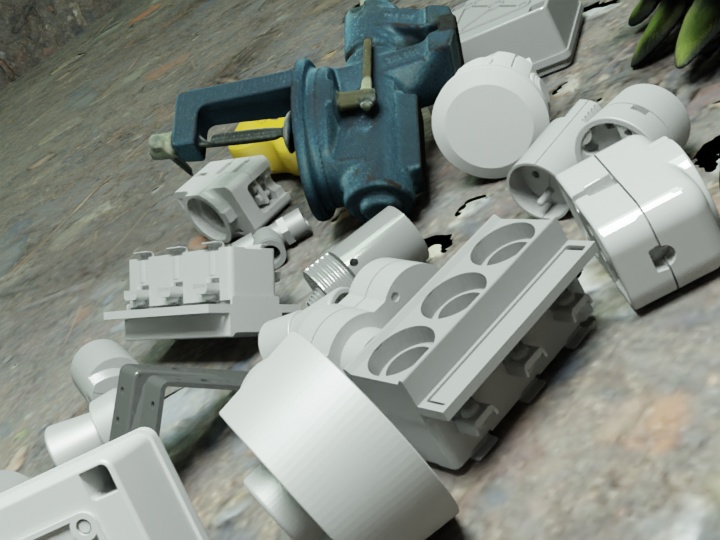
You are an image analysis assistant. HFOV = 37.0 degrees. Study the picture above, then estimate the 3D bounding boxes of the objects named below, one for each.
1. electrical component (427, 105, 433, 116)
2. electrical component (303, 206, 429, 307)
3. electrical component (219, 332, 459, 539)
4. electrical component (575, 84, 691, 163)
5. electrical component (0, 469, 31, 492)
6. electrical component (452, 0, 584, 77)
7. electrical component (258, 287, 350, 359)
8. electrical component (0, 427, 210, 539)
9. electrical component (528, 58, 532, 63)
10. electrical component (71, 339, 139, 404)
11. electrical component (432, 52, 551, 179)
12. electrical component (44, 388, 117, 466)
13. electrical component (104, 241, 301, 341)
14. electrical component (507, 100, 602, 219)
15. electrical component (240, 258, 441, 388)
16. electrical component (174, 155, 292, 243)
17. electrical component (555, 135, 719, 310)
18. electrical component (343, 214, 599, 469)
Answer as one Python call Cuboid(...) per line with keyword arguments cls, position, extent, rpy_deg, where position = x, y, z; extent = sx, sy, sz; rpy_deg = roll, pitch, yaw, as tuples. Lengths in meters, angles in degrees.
Cuboid(cls="electrical component", position=(0.086, -0.134, 0.857), extent=(0.061, 0.035, 0.035), rpy_deg=(-25, 25, 8))
Cuboid(cls="electrical component", position=(0.000, 0.000, 0.689), extent=(0.081, 0.043, 0.043), rpy_deg=(-38, 25, -14))
Cuboid(cls="electrical component", position=(-0.016, 0.087, 0.470), extent=(0.060, 0.108, 0.108), rpy_deg=(-42, 26, -10))
Cuboid(cls="electrical component", position=(0.163, -0.077, 0.636), extent=(0.055, 0.055, 0.047), rpy_deg=(-3, 33, 47))
Cuboid(cls="electrical component", position=(-0.214, 0.152, 0.637), extent=(0.055, 0.055, 0.047), rpy_deg=(-16, 25, 31))
Cuboid(cls="electrical component", position=(0.126, -0.199, 0.907), extent=(0.109, 0.056, 0.108), rpy_deg=(-18, 27, 28))
Cuboid(cls="electrical component", position=(-0.029, 0.040, 0.652), extent=(0.065, 0.044, 0.044), rpy_deg=(-20, 26, 35))
Cuboid(cls="electrical component", position=(-0.120, 0.141, 0.471), extent=(0.109, 0.108, 0.056), rpy_deg=(-26, 1, 13))
Cuboid(cls="electrical component", position=(0.108, -0.126, 0.803), extent=(0.055, 0.048, 0.066), rpy_deg=(-18, 26, 10))
Cuboid(cls="electrical component", position=(-0.169, 0.078, 0.737), extent=(0.043, 0.043, 0.081), rpy_deg=(-38, 25, -14))
Cuboid(cls="electrical component", position=(0.093, -0.108, 0.745), extent=(0.080, 0.080, 0.051), rpy_deg=(-19, 22, 25))
Cuboid(cls="electrical component", position=(-0.163, 0.105, 0.679), extent=(0.055, 0.045, 0.045), rpy_deg=(-31, 24, 1))
Cuboid(cls="electrical component", position=(-0.112, 0.016, 0.749), extent=(0.121, 0.063, 0.079), rpy_deg=(-6, -5, 44))
Cuboid(cls="electrical component", position=(0.131, -0.072, 0.675), extent=(0.043, 0.043, 0.081), rpy_deg=(-2, 38, 48))
Cuboid(cls="electrical component", position=(0.004, 0.048, 0.581), extent=(0.138, 0.052, 0.074), rpy_deg=(-42, 27, -23))
Cuboid(cls="electrical component", position=(-0.114, -0.060, 0.929), extent=(0.089, 0.050, 0.055), rpy_deg=(0, 39, 50))
Cuboid(cls="electrical component", position=(0.148, -0.029, 0.560), extent=(0.059, 0.053, 0.095), rpy_deg=(-28, 24, 8))
Cuboid(cls="electrical component", position=(0.059, 0.034, 0.531), extent=(0.121, 0.063, 0.079), rpy_deg=(-44, 27, -27))
